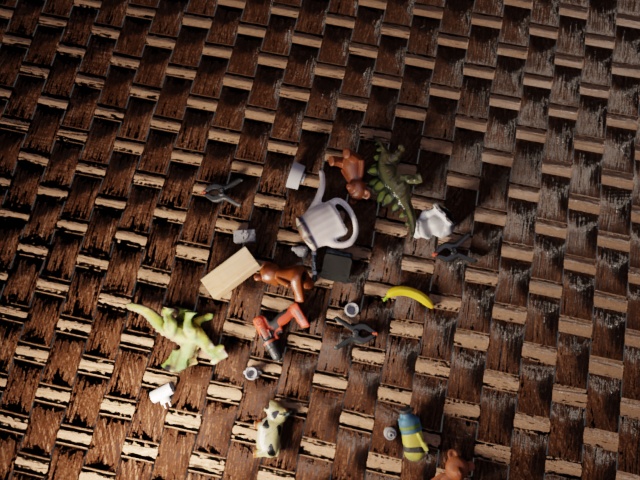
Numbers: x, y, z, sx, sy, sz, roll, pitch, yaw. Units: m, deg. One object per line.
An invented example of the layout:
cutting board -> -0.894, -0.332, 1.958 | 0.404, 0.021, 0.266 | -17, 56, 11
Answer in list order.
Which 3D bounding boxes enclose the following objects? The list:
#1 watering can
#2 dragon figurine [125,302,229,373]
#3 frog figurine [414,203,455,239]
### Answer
watering can -> 0.006, -0.102, 2.021 | 0.225, 0.102, 0.353 | -27, 66, -5
dragon figurine -> -0.534, 0.371, 1.912 | 0.410, 0.121, 0.244 | 7, 85, 3
frog figurine -> 0.442, -0.056, 2.016 | 0.137, 0.124, 0.157 | 45, 118, 1
